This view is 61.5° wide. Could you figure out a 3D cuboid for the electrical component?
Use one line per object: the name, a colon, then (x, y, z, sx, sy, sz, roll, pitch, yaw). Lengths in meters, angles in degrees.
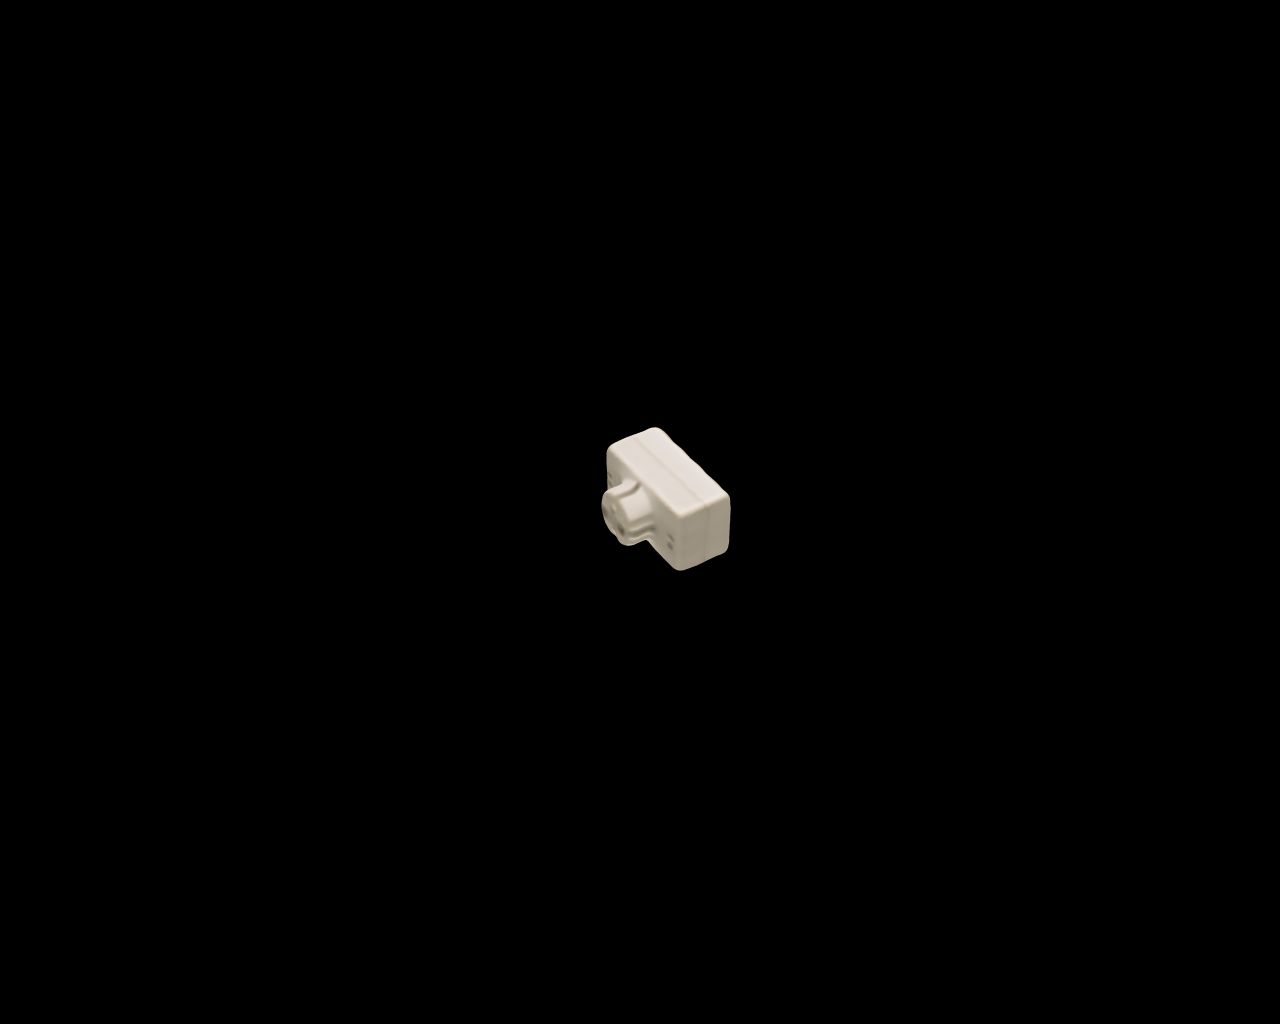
electrical component: (0.001, -0.003, 0.650, 0.076, 0.047, 0.083, -22, 45, -23)
